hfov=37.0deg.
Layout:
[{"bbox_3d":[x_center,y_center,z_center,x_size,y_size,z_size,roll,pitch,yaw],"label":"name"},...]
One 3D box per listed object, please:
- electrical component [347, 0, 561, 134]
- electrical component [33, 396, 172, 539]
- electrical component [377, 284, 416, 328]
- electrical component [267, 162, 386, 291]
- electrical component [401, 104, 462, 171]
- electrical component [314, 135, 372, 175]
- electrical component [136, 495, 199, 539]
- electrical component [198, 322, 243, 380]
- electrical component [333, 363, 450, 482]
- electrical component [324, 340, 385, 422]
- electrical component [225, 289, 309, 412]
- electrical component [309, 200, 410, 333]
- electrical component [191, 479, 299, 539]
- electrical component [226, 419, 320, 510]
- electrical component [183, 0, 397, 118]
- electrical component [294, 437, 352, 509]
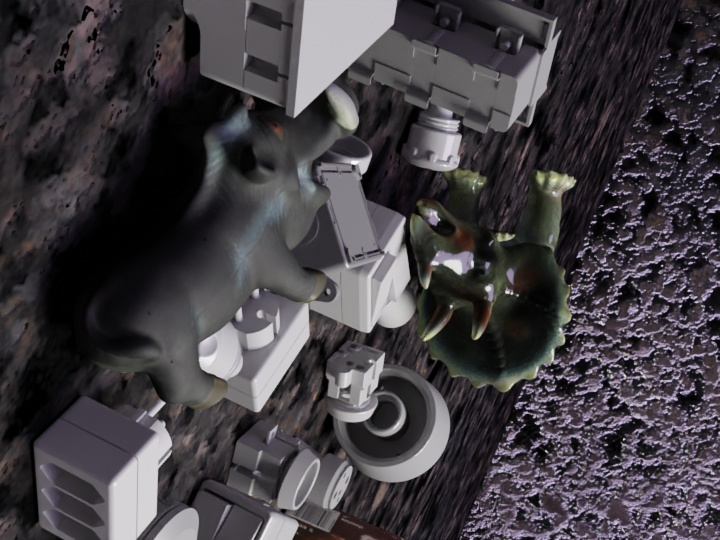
[{"bbox_3d":[0.051,-0.135,0.660,0.063,0.121,0.078,-51,158,-38],"label":"electrical component"},{"bbox_3d":[-0.122,0.095,0.549,0.076,0.047,0.065,-50,157,-47],"label":"electrical component"},{"bbox_3d":[0.020,0.024,0.940,0.044,0.044,0.065,-66,160,-4],"label":"electrical component"},{"bbox_3d":[-0.029,-0.026,0.638,0.096,0.061,0.061,-17,90,-74],"label":"electrical component"},{"bbox_3d":[0.062,-0.114,0.876,0.048,0.048,0.062,-22,127,-69],"label":"electrical component"},{"bbox_3d":[-0.018,-0.061,0.691,0.040,0.040,0.046,-41,156,-58],"label":"electrical component"},{"bbox_3d":[-0.131,0.163,0.611,0.080,0.051,0.080,-58,162,-30],"label":"electrical component"},{"bbox_3d":[-0.086,0.044,0.591,0.043,0.043,0.062,-64,153,-9],"label":"electrical component"},{"bbox_3d":[0.026,0.140,1.008,0.108,0.108,0.060,-63,158,-13],"label":"electrical component"},{"bbox_3d":[-0.006,0.100,0.951,0.066,0.048,0.055,-41,143,-58],"label":"electrical component"},{"bbox_3d":[-0.067,0.033,0.647,0.065,0.047,0.076,-57,162,-33],"label":"electrical component"},{"bbox_3d":[0.000,0.000,0.796,0.061,0.061,0.096,-58,162,-29],"label":"electrical component"},{"bbox_3d":[-0.097,0.203,0.754,0.096,0.062,0.061,-64,156,-11],"label":"electrical component"},{"bbox_3d":[-0.064,0.149,0.807,0.048,0.055,0.066,-39,148,-60],"label":"electrical component"},{"bbox_3d":[-0.022,-0.178,0.468,0.105,0.060,0.186,-51,158,-44],"label":"electrical component"},{"bbox_3d":[-0.040,0.175,0.924,0.045,0.055,0.045,-58,162,-30],"label":"electrical component"}]
